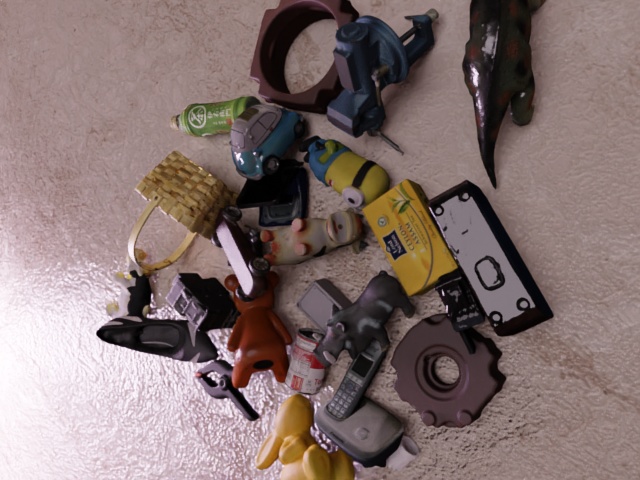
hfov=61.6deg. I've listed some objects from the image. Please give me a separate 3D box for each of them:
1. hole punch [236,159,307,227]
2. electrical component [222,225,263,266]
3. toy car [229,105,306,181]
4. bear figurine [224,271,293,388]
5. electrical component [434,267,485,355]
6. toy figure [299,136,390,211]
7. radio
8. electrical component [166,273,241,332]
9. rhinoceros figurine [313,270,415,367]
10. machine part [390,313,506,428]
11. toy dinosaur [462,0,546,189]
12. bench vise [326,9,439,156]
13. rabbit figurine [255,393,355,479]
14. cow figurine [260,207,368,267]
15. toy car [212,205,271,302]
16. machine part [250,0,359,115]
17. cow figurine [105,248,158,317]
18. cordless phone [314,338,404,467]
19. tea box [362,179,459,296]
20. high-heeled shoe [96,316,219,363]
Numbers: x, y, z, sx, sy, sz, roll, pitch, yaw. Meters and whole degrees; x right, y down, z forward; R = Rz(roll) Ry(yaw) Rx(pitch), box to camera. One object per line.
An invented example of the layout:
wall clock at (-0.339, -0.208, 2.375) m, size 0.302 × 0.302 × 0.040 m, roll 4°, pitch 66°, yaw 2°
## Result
hole punch at (-0.082, -0.088, 1.029) m, size 0.142 × 0.092 × 0.116 m, roll -4°, pitch 54°, yaw 37°
electrical component at (-0.153, 0.011, 1.078) m, size 0.102 × 0.045 × 0.078 m, roll -7°, pitch 82°, yaw 31°
toy car at (-0.110, -0.197, 1.005) m, size 0.161 × 0.102 × 0.109 m, roll -51°, pitch 43°, yaw -7°
bear figurine at (-0.122, 0.163, 1.025) m, size 0.131 × 0.120 × 0.196 m, roll 95°, pitch 164°, yaw -47°
electrical component at (0.213, 0.104, 0.785) m, size 0.048 × 0.075 × 0.119 m, roll -28°, pitch 87°, yaw 19°
toy figure at (0.043, -0.125, 0.953) m, size 0.180 × 0.082 × 0.089 m, roll 45°, pitch 107°, yaw 28°
radio at (0.249, 0.026, 0.791) m, size 0.073 × 0.131 × 0.229 m, roll -33°, pitch 71°, yaw 22°
electrical component at (-0.238, 0.120, 1.082) m, size 0.134 × 0.115 × 0.058 m, roll 42°, pitch 105°, yaw 24°
rhinoceros figurine at (0.068, 0.138, 0.893) m, size 0.190 × 0.112 × 0.073 m, roll -49°, pitch 36°, yaw 12°
machine part at (0.199, 0.207, 0.854) m, size 0.180 × 0.056 × 0.179 m, roll -3°, pitch 84°, yaw 30°
toy dinosaur at (0.253, -0.288, 0.775) m, size 0.131 × 0.192 × 0.404 m, roll -4°, pitch 83°, yaw 32°
bench vise at (0.113, -0.285, 0.887) m, size 0.240 × 0.223 × 0.129 m, roll -43°, pitch 45°, yaw -13°
rabbit figurine at (-0.034, 0.369, 0.966) m, size 0.162 × 0.122 × 0.173 m, roll -40°, pitch 54°, yaw 32°
cow figurine at (-0.002, -0.003, 0.960) m, size 0.195 × 0.127 × 0.085 m, roll -19°, pitch 79°, yaw 43°
toy car at (-0.147, 0.021, 1.000) m, size 0.202 × 0.053 × 0.089 m, roll 58°, pitch 138°, yaw 35°
machine part at (-0.020, -0.343, 1.000) m, size 0.202 × 0.087 × 0.200 m, roll 17°, pitch 95°, yaw 32°
cow figurine at (-0.415, 0.108, 1.213) m, size 0.098 × 0.068 × 0.167 m, roll 24°, pitch 102°, yaw 24°
cordless phone at (0.088, 0.267, 0.898) m, size 0.147 × 0.088 × 0.184 m, roll 21°, pitch 81°, yaw 48°
tea box at (0.155, -0.003, 0.885) m, size 0.098 × 0.068 × 0.170 m, roll -36°, pitch 71°, yaw 23°
high-heeled shoe at (-0.341, 0.209, 1.119) m, size 0.249 × 0.145 × 0.086 m, roll 10°, pitch 93°, yaw 32°
